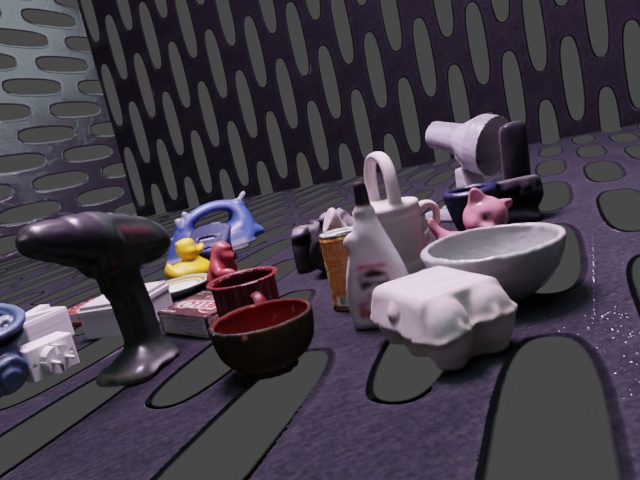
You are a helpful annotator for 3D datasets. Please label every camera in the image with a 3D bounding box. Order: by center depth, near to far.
[{"bbox_3d":[0.009,0.004,1.022,0.143,0.101,0.137,-10,10,17],"label":"camera"}]

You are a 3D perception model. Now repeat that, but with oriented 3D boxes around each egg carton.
[{"bbox_3d":[0.117,0.074,0.576,0.107,0.069,0.150,-16,10,-21],"label":"egg carton"}]

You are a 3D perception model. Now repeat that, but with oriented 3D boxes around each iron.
[{"bbox_3d":[-0.281,-0.030,1.461,0.259,0.141,0.118,-17,11,-26],"label":"iron"}]

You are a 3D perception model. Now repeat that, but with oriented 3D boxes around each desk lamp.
[{"bbox_3d":[0.302,-0.151,1.199,0.118,0.214,0.202,-19,12,-34],"label":"desk lamp"}]

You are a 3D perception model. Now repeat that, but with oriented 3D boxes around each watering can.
[{"bbox_3d":[0.093,-0.033,0.846,0.173,0.194,0.100,-19,12,-34],"label":"watering can"}]

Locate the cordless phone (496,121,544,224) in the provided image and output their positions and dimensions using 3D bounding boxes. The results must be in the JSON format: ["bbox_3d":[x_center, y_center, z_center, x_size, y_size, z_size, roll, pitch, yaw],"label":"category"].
[{"bbox_3d":[0.333,-0.120,1.067,0.147,0.185,0.094,-14,10,-8],"label":"cordless phone"}]

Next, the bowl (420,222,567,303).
[{"bbox_3d":[0.207,0.034,0.678,0.167,0.075,0.167,-12,10,2],"label":"bowl"}]

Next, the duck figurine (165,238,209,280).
[{"bbox_3d":[-0.288,0.040,1.232,0.105,0.086,0.077,-20,12,-37],"label":"duck figurine"}]

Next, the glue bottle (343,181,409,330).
[{"bbox_3d":[0.060,0.017,0.669,0.078,0.173,0.037,-10,10,12],"label":"glue bottle"}]

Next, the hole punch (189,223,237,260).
[{"bbox_3d":[-0.253,0.014,1.325,0.108,0.091,0.101,-11,10,9],"label":"hole punch"}]

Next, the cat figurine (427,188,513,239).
[{"bbox_3d":[0.218,-0.017,0.827,0.127,0.118,0.067,-10,10,15],"label":"cat figurine"}]

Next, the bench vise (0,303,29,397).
[{"bbox_3d":[-0.484,0.099,0.747,0.207,0.220,0.122,-9,11,20],"label":"bench vise"}]

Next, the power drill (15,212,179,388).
[{"bbox_3d":[-0.247,0.063,0.690,0.075,0.208,0.230,-10,10,16],"label":"power drill"}]

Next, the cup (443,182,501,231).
[{"bbox_3d":[0.276,-0.048,1.000,0.118,0.095,0.091,-18,11,-28],"label":"cup"}]

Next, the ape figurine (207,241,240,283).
[{"bbox_3d":[-0.171,0.047,1.028,0.076,0.092,0.078,-9,10,18],"label":"ape figurine"}]
